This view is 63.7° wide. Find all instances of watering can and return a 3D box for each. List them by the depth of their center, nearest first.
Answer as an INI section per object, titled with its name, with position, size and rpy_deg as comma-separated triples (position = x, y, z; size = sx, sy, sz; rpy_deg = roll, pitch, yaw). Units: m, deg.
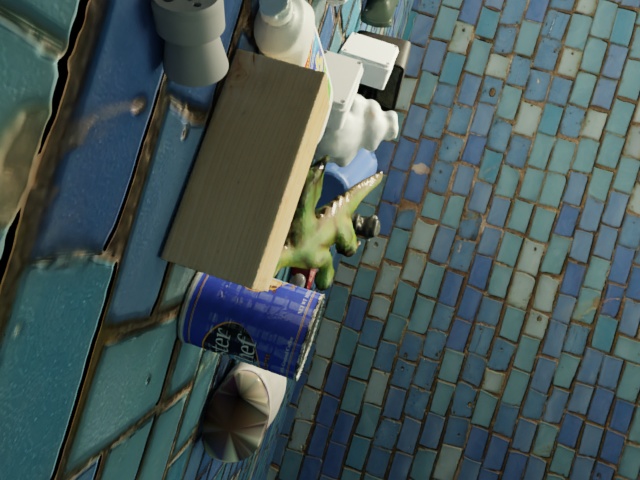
[watering can]
position = -0.107, 0.232, 0.896
size = 0.225, 0.104, 0.346
rpy_deg = -16, 124, -82

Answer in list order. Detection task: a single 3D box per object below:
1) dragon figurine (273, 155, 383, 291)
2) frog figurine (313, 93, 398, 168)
[dragon figurine]
position = 0.003, -0.045, 0.887
size = 0.417, 0.123, 0.237
rpy_deg = -54, 162, -25
[frog figurine]
position = 0.055, -0.192, 0.917
size = 0.125, 0.160, 0.135
rpy_deg = -56, 162, -64
